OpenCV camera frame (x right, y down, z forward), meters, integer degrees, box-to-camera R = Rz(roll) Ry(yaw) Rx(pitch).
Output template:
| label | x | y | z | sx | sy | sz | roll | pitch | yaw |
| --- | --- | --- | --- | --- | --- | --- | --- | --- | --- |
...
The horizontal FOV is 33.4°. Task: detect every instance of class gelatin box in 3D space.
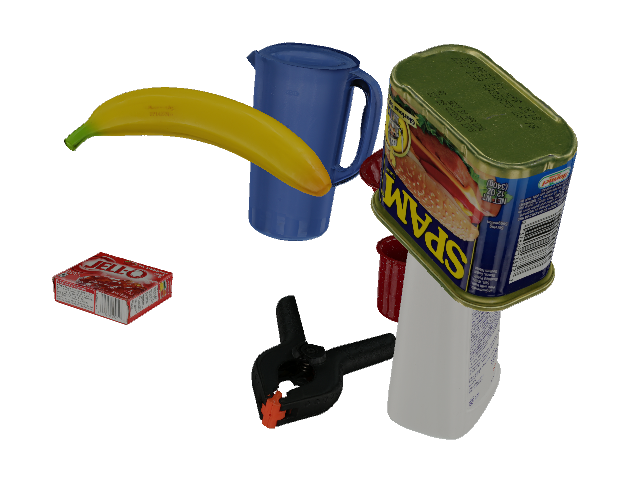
| label | x | y | z | sx | sy | sz | roll | pitch | yaw |
| --- | --- | --- | --- | --- | --- | --- | --- | --- | --- |
| gelatin box | -0.198 | 0.043 | 1.019 | 0.089 | 0.030 | 0.073 | 15 | 25 | 24 |

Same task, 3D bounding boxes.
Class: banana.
| label | x | y | z | sx | sy | sz | roll | pitch | yaw |
| --- | --- | --- | --- | --- | --- | --- | --- | --- | --- |
| banana | -0.085 | -0.078 | 0.792 | 0.198 | 0.069 | 0.037 | 10 | -19 | 4 |

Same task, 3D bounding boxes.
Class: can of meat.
| label | x | y | z | sx | sy | sz | roll | pitch | yaw |
| --- | --- | --- | --- | --- | --- | --- | --- | --- | --- |
| can of meat | 0.070 | -0.032 | 0.504 | 0.057 | 0.084 | 0.102 | -20 | 47 | -23 |

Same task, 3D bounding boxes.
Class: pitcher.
| label | x | y | z | sx | sy | sz | roll | pitch | yaw |
| --- | --- | --- | --- | --- | --- | --- | --- | --- | --- |
| pitcher | -0.020 | -0.124 | 1.374 | 0.144 | 0.243 | 0.149 | -2 | 24 | -21 |

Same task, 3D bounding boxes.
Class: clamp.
| label | x | y | z | sx | sy | sz | roll | pitch | yaw |
| --- | --- | --- | --- | --- | --- | --- | --- | --- | --- |
| clamp | -0.018 | 0.104 | 0.945 | 0.120 | 0.039 | 0.171 | 19 | 28 | 25 |

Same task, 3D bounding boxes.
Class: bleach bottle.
| label | x | y | z | sx | sy | sz | roll | pitch | yaw |
| --- | --- | --- | --- | --- | --- | --- | --- | --- | --- |
| bleach bottle | 0.092 | 0.005 | 0.709 | 0.068 | 0.251 | 0.102 | 14 | 32 | 21 |

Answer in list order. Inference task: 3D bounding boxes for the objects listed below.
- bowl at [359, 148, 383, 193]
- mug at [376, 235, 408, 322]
| label | x | y | z | sx | sy | sz | roll | pitch | yaw |
| --- | --- | --- | --- | --- | --- | --- | --- | --- | --- |
| bowl | 0.118 | -0.047 | 0.948 | 0.162 | 0.055 | 0.162 | -8 | 23 | 3 |
| mug | 0.120 | 0.049 | 1.253 | 0.117 | 0.081 | 0.093 | 13 | 25 | 22 |
